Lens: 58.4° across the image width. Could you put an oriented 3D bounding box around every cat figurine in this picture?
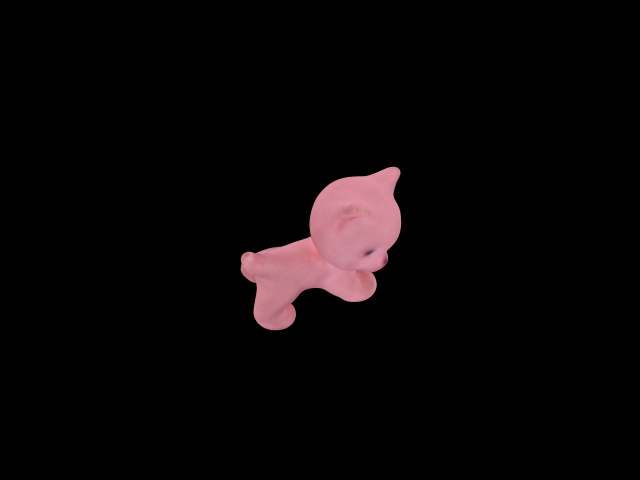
[{"bbox_3d":[0.004,0.001,0.400,0.128,0.118,0.067,-20,66,-9],"label":"cat figurine"}]
